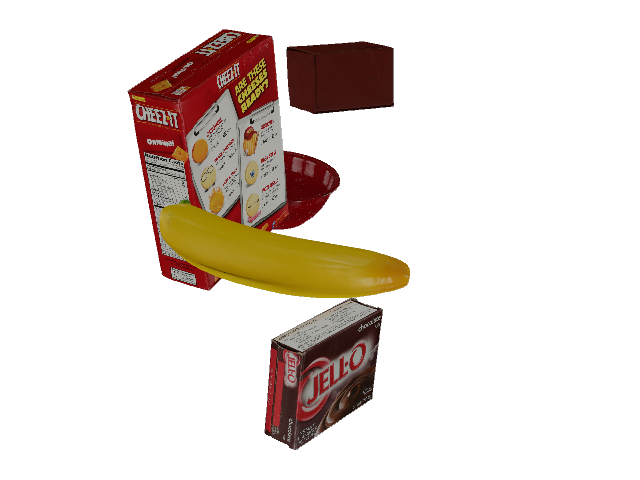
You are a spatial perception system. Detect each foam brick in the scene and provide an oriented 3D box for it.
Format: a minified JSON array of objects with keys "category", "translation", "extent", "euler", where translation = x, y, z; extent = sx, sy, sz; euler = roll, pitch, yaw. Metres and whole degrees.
[{"category":"foam brick","translation":[0.017,-0.138,0.904],"extent":[0.078,0.051,0.053],"euler":[-9,19,-25]}]

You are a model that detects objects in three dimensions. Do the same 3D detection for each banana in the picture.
[{"category":"banana","translation":[-0.040,0.004,0.701],"extent":[0.198,0.037,0.069],"euler":[18,36,31]}]

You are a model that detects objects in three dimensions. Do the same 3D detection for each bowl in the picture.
[{"category":"bowl","translation":[-0.059,-0.057,1.297],"extent":[0.162,0.055,0.162],"euler":[4,26,-2]}]

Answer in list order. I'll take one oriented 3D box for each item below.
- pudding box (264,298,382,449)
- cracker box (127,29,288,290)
[{"category":"pudding box","translation":[0.003,0.107,0.882],"extent":[0.039,0.090,0.113],"euler":[21,28,30]},{"category":"cracker box","translation":[-0.108,-0.084,1.085],"extent":[0.072,0.214,0.164],"euler":[13,37,27]}]
